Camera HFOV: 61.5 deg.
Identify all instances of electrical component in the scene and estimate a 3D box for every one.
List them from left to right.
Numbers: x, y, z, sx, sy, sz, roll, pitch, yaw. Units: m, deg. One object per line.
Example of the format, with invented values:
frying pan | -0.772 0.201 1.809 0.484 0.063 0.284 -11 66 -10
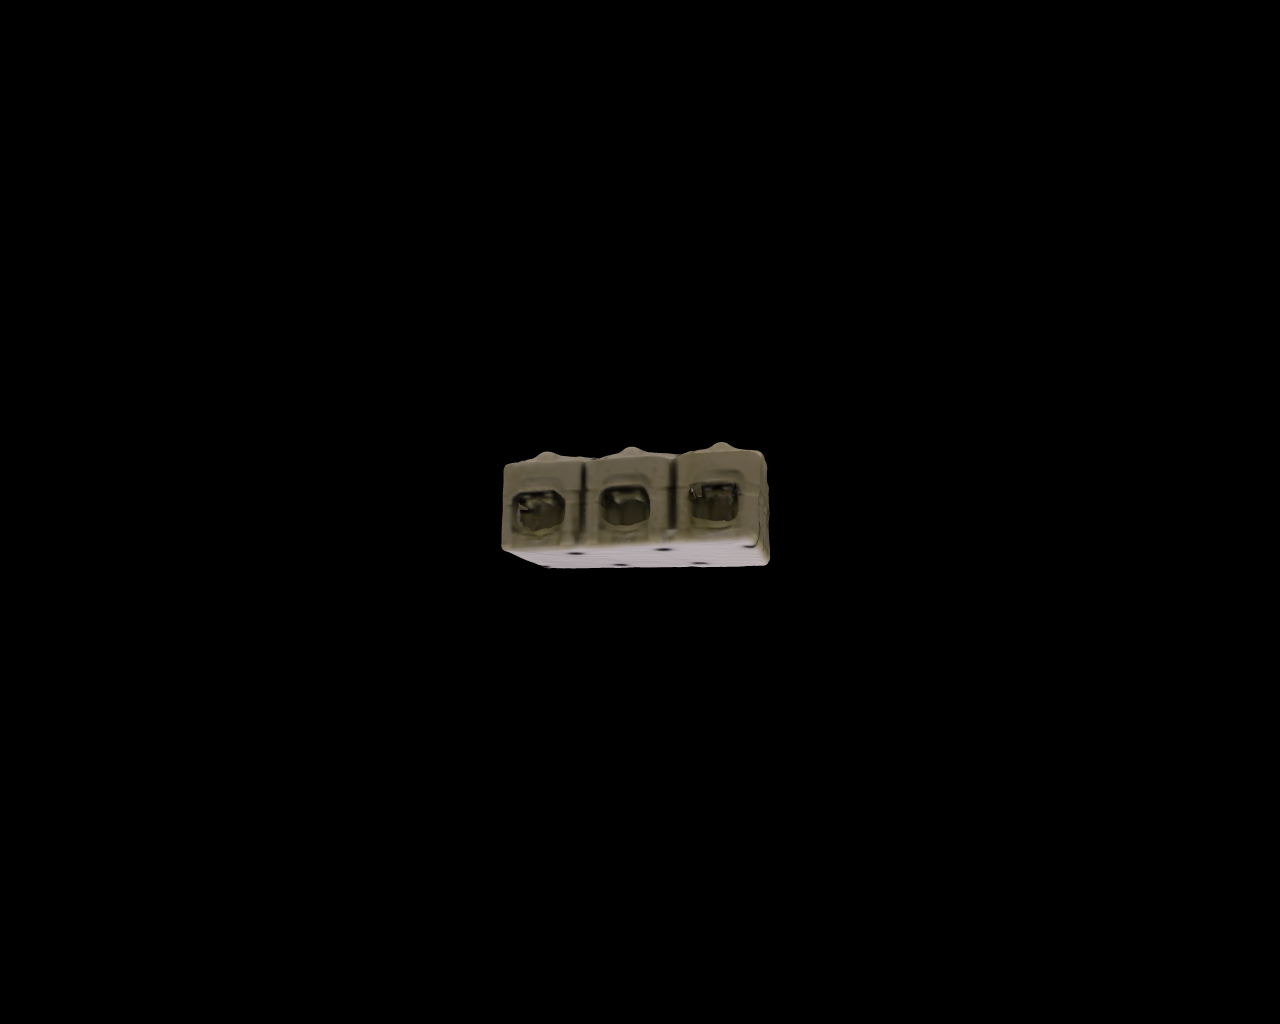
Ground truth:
electrical component | 0.001 -0.003 0.650 0.150 0.061 0.089 -2 -11 12
